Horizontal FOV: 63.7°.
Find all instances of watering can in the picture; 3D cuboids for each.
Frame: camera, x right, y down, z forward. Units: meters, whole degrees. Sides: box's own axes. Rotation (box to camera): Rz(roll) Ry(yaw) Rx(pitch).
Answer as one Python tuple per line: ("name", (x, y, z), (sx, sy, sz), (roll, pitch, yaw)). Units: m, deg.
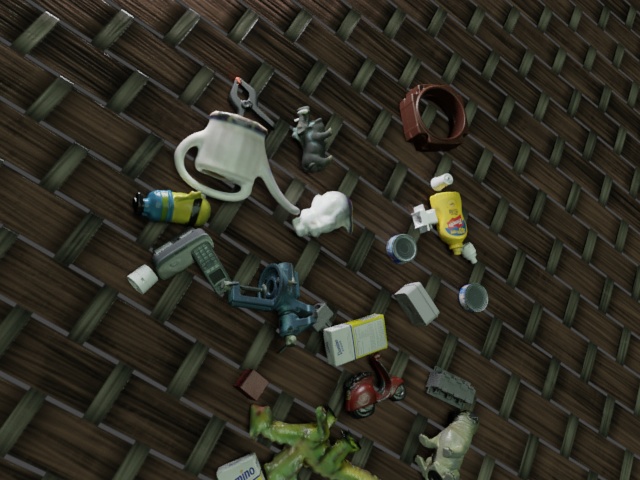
("watering can", (-0.192, -0.200, 1.329), (0.346, 0.104, 0.225), (17, 84, -18))

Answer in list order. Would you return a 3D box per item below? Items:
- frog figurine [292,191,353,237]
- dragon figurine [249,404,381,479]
("frog figurine", (0.004, -0.070, 1.383), (0.159, 0.120, 0.141), (-1, 45, -14))
("dragon figurine", (-0.020, 0.546, 1.238), (0.244, 0.121, 0.410), (-37, 91, -9))
